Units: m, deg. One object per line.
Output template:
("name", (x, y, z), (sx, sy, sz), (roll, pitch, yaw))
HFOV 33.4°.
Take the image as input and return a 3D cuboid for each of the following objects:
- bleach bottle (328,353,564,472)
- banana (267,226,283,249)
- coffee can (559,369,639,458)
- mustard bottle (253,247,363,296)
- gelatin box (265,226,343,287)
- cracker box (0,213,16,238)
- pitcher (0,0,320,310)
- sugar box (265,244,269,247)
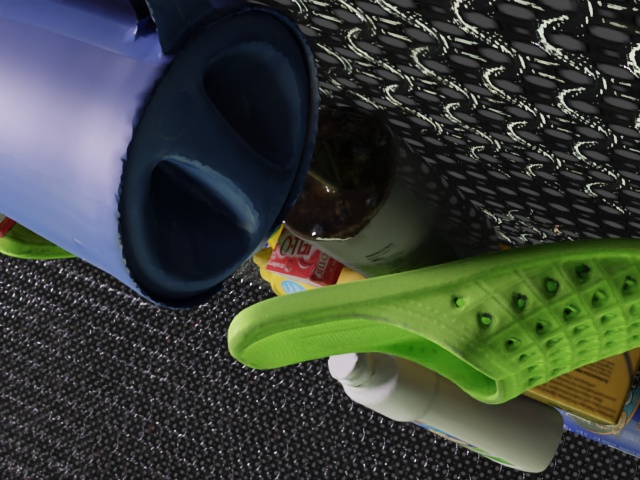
("bleach bottle", (0.095, 0.129, 0.877), (0.250, 0.068, 0.103), (26, 174, -42))
("banana", (-0.067, -0.013, 1.056), (0.198, 0.069, 0.037), (14, 148, 46))
("coffee can", (0.285, 0.148, 1.031), (0.140, 0.103, 0.102), (20, 174, 22))
("mustard bottle", (0.009, 0.047, 1.046), (0.192, 0.058, 0.096), (23, 167, 34))
("gelatin box", (-0.006, 0.001, 0.924), (0.030, 0.073, 0.089), (25, 174, -26))
("cracker box", (-0.302, -0.106, 0.730), (0.164, 0.072, 0.213), (19, 151, 28))
("pitcher", (-0.132, -0.079, 0.493), (0.243, 0.149, 0.144), (23, -170, 27))
("sugar box", (-0.004, 0.017, 1.199), (0.176, 0.048, 0.093), (19, 173, 14))
